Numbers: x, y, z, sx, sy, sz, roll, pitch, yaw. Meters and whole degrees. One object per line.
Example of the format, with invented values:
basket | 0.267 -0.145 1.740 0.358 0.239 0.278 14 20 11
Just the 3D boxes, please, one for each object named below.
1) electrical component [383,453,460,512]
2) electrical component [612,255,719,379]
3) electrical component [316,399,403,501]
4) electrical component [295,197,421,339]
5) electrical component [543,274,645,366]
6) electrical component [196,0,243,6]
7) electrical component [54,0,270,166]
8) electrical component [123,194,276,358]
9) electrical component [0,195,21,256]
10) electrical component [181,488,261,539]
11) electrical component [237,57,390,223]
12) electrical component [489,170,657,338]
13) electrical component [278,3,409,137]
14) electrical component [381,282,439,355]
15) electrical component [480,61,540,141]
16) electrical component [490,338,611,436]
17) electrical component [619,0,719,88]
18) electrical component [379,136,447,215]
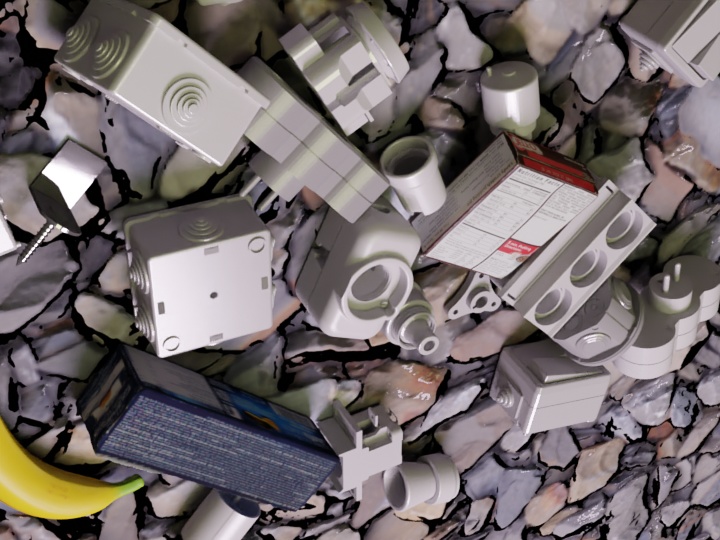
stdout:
electrical component | 0.055 0.188 0.957 0.055 0.045 0.045 -5 124 -29
electrical component | 0.270 0.027 0.939 0.138 0.052 0.073 -39 139 -33
electrical component | 0.001 0.146 0.896 0.064 0.042 0.081 -17 130 -22
electrical component | 0.000 0.000 0.776 0.054 0.059 0.095 8 118 -35
electrical component | 0.193 0.036 0.906 0.080 0.080 0.051 -48 128 8
electrical component | -0.061 -0.200 0.599 0.100 0.048 0.099 -16 132 -24
electrical component | -0.113 -0.107 0.604 0.100 0.100 0.048 33 89 -42
electrical component | -0.106 0.005 0.723 0.100 0.048 0.099 -15 129 -22
electrical component | -0.239 -0.051 0.593 0.061 0.061 0.096 -24 132 -14
electrical component | -0.121 0.214 0.871 0.043 0.043 0.081 26 107 -41
electrical component | -0.047 -0.070 0.701 0.073 0.052 0.138 -46 133 6
electrical component | 0.166 -0.016 0.862 0.121 0.063 0.079 -49 133 9
electrical component | -0.006 -0.131 0.678 0.057 0.058 0.078 -37 133 2
electrical component | 0.038 0.040 0.826 0.048 0.062 0.048 -16 129 -21
electrical component | 0.109 -0.113 0.772 0.040 0.040 0.078 -24 132 -14
electrical component | 0.162 0.098 0.944 0.096 0.061 0.061 -7 126 -27
electrical component | 0.244 -0.181 0.788 0.062 0.061 0.096 28 105 -41
electrical component | 0.039 -0.066 0.766 0.040 0.040 0.046 -34 138 -5
